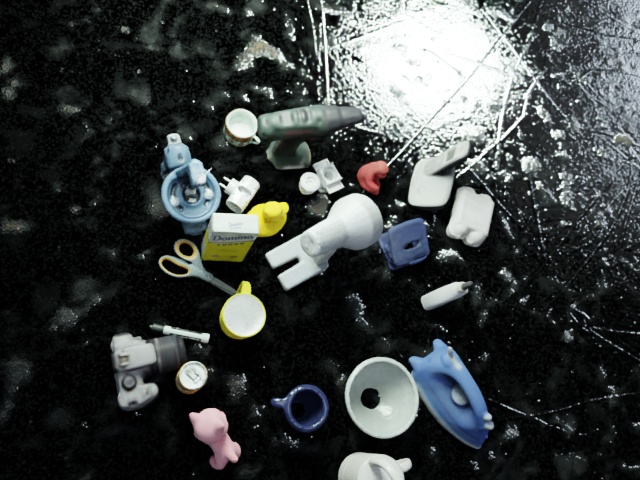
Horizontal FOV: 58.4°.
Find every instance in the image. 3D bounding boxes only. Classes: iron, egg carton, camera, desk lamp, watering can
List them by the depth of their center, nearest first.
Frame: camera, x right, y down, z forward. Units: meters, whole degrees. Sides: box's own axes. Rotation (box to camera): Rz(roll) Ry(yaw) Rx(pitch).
[{"bbox_3d":[-0.324,0.242,1.098,0.137,0.100,0.143,-9,75,-21],"label":"camera"},{"bbox_3d":[0.107,0.475,1.114,0.101,0.193,0.173,46,64,1],"label":"watering can"},{"bbox_3d":[0.011,0.004,1.232,0.204,0.213,0.118,-29,83,-25],"label":"desk lamp"},{"bbox_3d":[0.313,0.344,1.258,0.119,0.141,0.258,-30,83,-25],"label":"iron"},{"bbox_3d":[0.382,-0.059,1.459,0.107,0.069,0.150,22,66,-10],"label":"egg carton"}]

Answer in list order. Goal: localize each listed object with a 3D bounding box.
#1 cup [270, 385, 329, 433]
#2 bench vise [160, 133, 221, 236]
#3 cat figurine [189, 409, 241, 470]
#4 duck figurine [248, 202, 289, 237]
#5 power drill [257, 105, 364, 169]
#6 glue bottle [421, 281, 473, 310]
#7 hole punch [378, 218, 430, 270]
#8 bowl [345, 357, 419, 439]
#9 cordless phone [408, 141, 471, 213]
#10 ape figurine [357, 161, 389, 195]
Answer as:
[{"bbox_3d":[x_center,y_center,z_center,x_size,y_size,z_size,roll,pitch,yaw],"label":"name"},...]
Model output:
[{"bbox_3d":[-0.051,0.341,1.161,0.118,0.094,0.092,14,68,-14],"label":"cup"},{"bbox_3d":[-0.282,-0.129,1.174,0.122,0.219,0.207,-34,85,-25],"label":"bench vise"},{"bbox_3d":[-0.196,0.372,1.088,0.067,0.117,0.128,-33,84,-25],"label":"cat figurine"},{"bbox_3d":[-0.116,-0.054,1.279,0.105,0.086,0.077,-23,80,-24],"label":"duck figurine"},{"bbox_3d":[-0.038,-0.239,1.301,0.230,0.208,0.075,-7,74,-21],"label":"power drill"},{"bbox_3d":[0.302,0.120,1.313,0.078,0.173,0.037,-15,77,-22],"label":"glue bottle"},{"bbox_3d":[0.208,0.010,1.365,0.109,0.091,0.101,-19,79,-23],"label":"hole punch"},{"bbox_3d":[0.123,0.340,1.232,0.168,0.074,0.167,6,70,-17],"label":"bowl"},{"bbox_3d":[0.298,-0.157,1.400,0.094,0.184,0.147,18,67,-12],"label":"cordless phone"},{"bbox_3d":[0.137,-0.162,1.398,0.076,0.092,0.078,41,64,-1],"label":"ape figurine"}]
